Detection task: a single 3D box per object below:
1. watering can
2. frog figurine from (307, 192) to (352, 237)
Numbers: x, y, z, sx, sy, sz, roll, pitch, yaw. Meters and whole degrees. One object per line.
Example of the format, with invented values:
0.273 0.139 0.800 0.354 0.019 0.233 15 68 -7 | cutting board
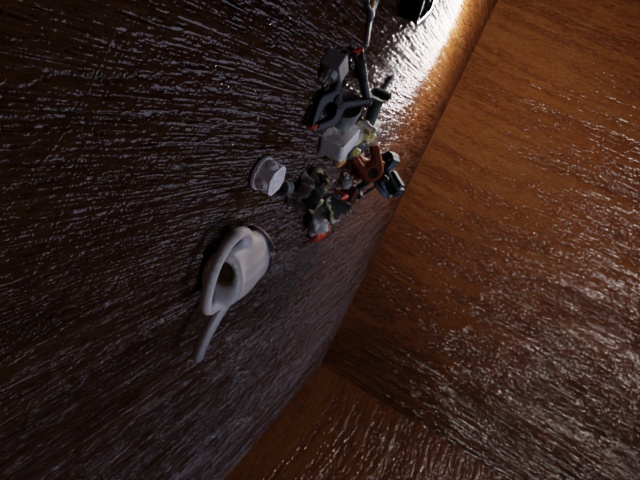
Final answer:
-0.207 0.104 1.180 0.228 0.104 0.340 -42 156 -57 | watering can
0.005 -0.085 1.692 0.157 0.121 0.140 -24 -151 46 | frog figurine
